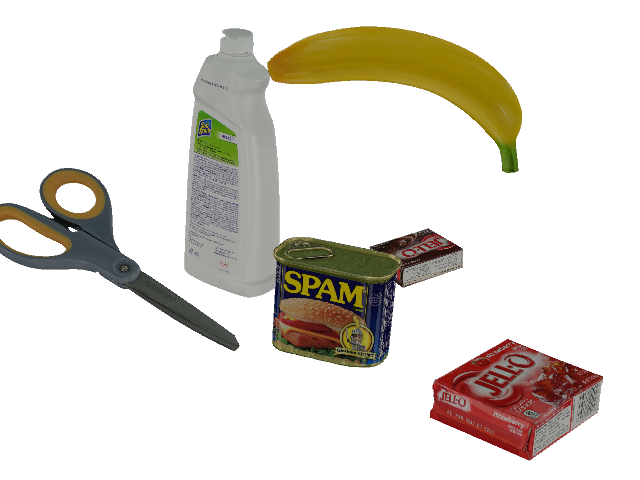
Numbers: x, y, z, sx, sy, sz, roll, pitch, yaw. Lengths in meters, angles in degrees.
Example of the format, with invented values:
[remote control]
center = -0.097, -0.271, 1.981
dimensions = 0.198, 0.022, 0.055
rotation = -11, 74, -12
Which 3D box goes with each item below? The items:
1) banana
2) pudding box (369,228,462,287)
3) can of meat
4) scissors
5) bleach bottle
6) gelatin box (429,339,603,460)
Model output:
[banana]
center = 0.064, -0.111, 0.741
dimensions = 0.197, 0.069, 0.037
rotation = 20, -1, -12
[pudding box]
center = 0.145, 0.025, 1.612
dimensions = 0.113, 0.039, 0.090
rotation = -19, 28, -24
[can of meat]
center = 0.011, 0.051, 0.872
dimensions = 0.102, 0.084, 0.057
rotation = 11, 22, 18
[scissors]
center = -0.132, 0.006, 0.732
dimensions = 0.202, 0.096, 0.016
rotation = 18, -37, 9
[bleach bottle]
center = -0.080, -0.077, 1.035
dimensions = 0.103, 0.251, 0.068
rotation = 19, 28, 27
[gelatin box]
center = 0.124, 0.098, 0.674
dimensions = 0.073, 0.030, 0.089
rotation = 20, 26, 38
